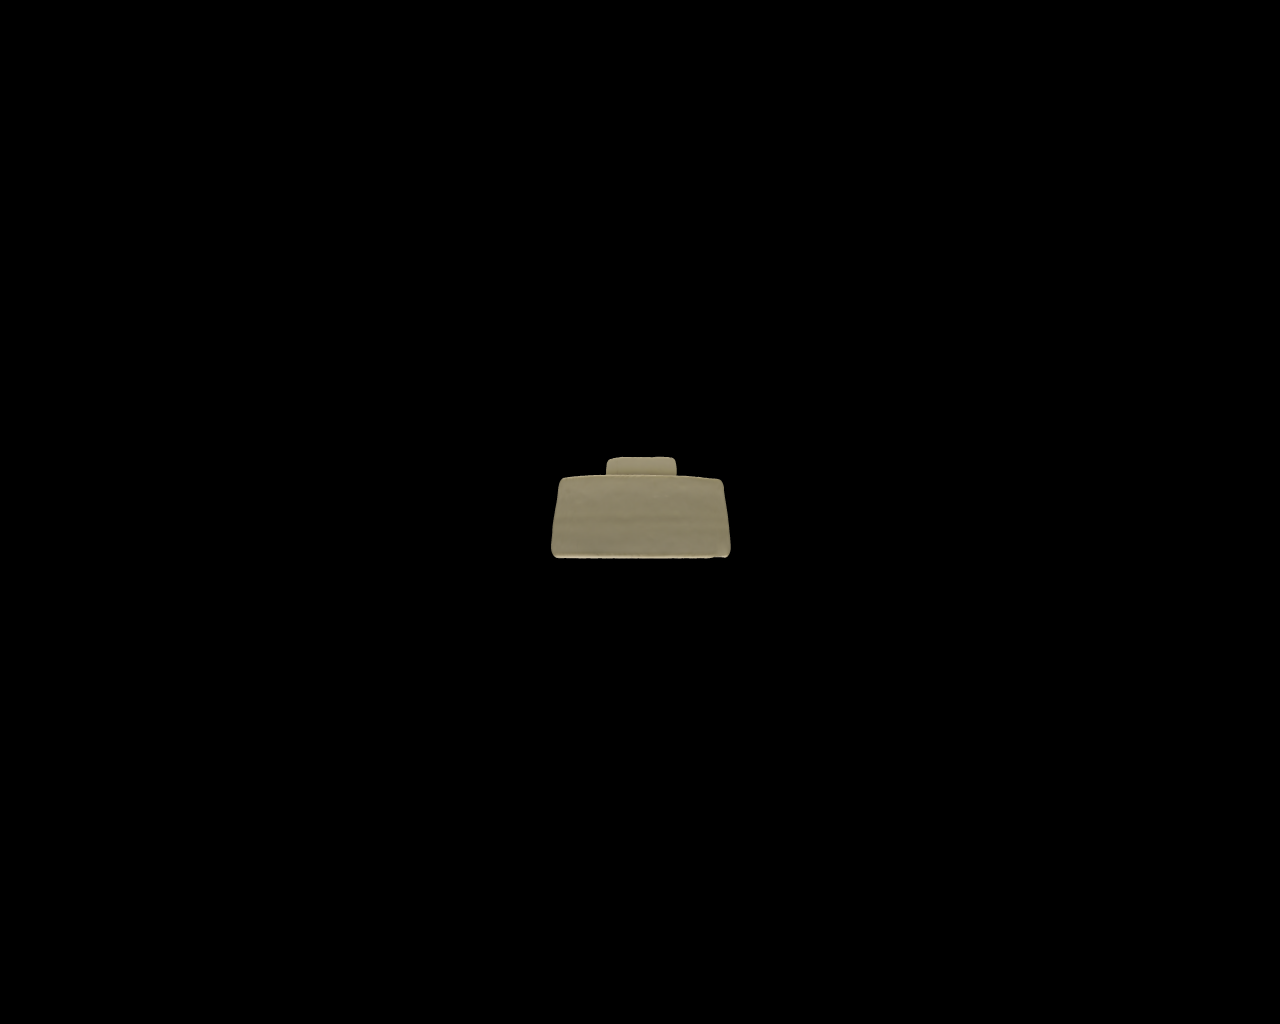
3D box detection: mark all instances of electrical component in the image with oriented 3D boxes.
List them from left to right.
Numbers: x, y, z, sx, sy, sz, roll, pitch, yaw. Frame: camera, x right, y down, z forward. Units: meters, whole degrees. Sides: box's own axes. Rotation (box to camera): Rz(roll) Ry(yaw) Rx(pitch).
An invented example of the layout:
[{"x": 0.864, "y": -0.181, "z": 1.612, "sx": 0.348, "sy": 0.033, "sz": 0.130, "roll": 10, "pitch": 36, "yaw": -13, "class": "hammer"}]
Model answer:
[{"x": 0.001, "y": -0.003, "z": 0.650, "sx": 0.108, "sy": 0.060, "sz": 0.108, "roll": 0, "pitch": -2, "yaw": 0, "class": "electrical component"}]
